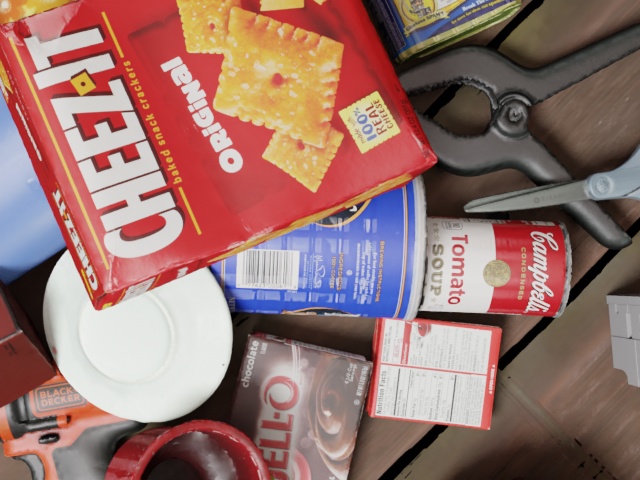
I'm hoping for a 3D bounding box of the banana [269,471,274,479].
[{"bbox_3d":[-0.064,0.245,0.733,0.069,0.037,0.198,33,100,-8],"label":"banana"}]

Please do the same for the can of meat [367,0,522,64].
[{"bbox_3d":[0.082,-0.182,0.758,0.102,0.057,0.084,-25,91,-4],"label":"can of meat"}]

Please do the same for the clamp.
[{"bbox_3d":[0.141,-0.078,0.766,0.210,0.036,0.164,2,89,-2],"label":"clamp"}]

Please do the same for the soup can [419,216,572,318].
[{"bbox_3d":[0.117,0.018,0.746,0.102,0.068,0.068,3,87,-2],"label":"soup can"}]

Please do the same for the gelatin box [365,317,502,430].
[{"bbox_3d":[0.080,0.093,0.760,0.089,0.030,0.073,7,89,-3],"label":"gelatin box"}]

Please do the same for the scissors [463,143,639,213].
[{"bbox_3d":[0.204,-0.056,0.745,0.201,0.016,0.096,6,86,-2],"label":"scissors"}]

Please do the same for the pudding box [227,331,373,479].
[{"bbox_3d":[-0.019,0.128,0.748,0.090,0.039,0.113,13,88,-3],"label":"pudding box"}]

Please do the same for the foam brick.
[{"bbox_3d":[-0.210,0.065,0.679,0.053,0.078,0.051,-29,63,-12],"label":"foam brick"}]

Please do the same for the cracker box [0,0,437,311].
[{"bbox_3d":[-0.061,-0.075,0.629,0.213,0.072,0.164,-22,85,-20],"label":"cracker box"}]

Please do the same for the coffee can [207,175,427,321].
[{"bbox_3d":[-0.005,0.001,0.722,0.140,0.103,0.103,2,88,-3],"label":"coffee can"}]

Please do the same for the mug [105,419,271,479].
[{"bbox_3d":[-0.095,0.168,0.671,0.093,0.082,0.117,47,65,-14],"label":"mug"}]

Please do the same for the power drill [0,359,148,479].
[{"bbox_3d":[-0.189,0.176,0.728,0.184,0.057,0.187,-10,88,-4],"label":"power drill"}]

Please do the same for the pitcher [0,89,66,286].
[{"bbox_3d":[-0.264,-0.015,0.697,0.243,0.145,0.149,-37,67,-1],"label":"pitcher"}]
